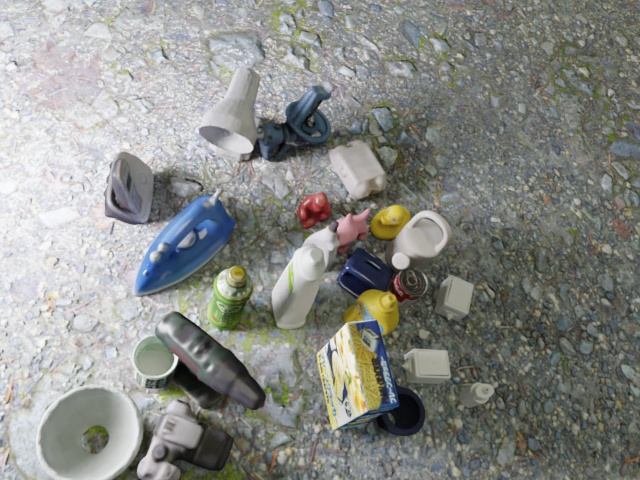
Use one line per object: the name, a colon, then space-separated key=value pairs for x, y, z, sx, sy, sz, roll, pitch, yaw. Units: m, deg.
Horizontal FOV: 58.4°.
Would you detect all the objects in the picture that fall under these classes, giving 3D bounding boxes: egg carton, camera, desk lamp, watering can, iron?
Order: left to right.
iron: x=-0.278 y=0.000 z=1.149 sx=0.118 sy=0.141 sz=0.259 roll=38 pitch=59 yaw=4
camera: x=-0.229 y=0.368 z=1.002 sx=0.137 sy=0.100 sz=0.143 roll=23 pitch=60 yaw=-5
desk lamp: x=-0.189 y=-0.265 z=1.269 sx=0.118 sy=0.213 sz=0.203 roll=18 pitch=60 yaw=-8
egg carton: x=0.091 y=-0.171 z=1.393 sx=0.107 sy=0.069 sz=0.150 roll=-23 pitch=73 yaw=-26
watering can: x=0.223 y=0.007 z=1.272 sx=0.101 sy=0.194 sz=0.173 roll=26 pitch=59 yaw=-3

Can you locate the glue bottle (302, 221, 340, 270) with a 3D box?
glue bottle: x=0.011 y=0.004 z=1.219 sx=0.037 sy=0.173 sz=0.078 roll=-38 pitch=80 yaw=-29

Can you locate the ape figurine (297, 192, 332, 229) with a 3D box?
ape figurine: x=-0.009 y=-0.076 z=1.301 sx=0.078 sy=0.092 sz=0.076 roll=9 pitch=62 yaw=-13

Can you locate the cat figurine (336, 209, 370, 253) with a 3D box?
cat figurine: x=0.066 y=-0.027 z=1.284 sx=0.128 sy=0.117 sz=0.067 roll=-37 pitch=79 yaw=-29

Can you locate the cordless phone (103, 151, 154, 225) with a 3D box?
cordless phone: x=-0.386 y=-0.128 z=1.155 sx=0.094 sy=0.185 sz=0.147 roll=4 pitch=63 yaw=-15

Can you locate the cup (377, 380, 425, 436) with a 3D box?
cup: x=0.144 y=0.336 z=1.138 sx=0.092 sy=0.095 sz=0.117 roll=-14 pitch=69 yaw=-23

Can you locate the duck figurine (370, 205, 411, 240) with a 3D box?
duck figurine: x=0.175 y=-0.052 z=1.349 sx=0.105 sy=0.086 sz=0.077 roll=-21 pitch=72 yaw=-25

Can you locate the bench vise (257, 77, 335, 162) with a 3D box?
bench vise: x=-0.048 y=-0.267 z=1.310 sx=0.208 sy=0.219 sz=0.121 roll=-37 pitch=79 yaw=-29

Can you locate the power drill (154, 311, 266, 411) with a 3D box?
power drill: x=-0.198 y=0.232 z=1.018 sx=0.229 sy=0.208 sz=0.076 roll=41 pitch=60 yaw=6

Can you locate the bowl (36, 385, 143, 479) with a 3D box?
bowl: x=-0.390 y=0.338 z=0.981 sx=0.168 sy=0.074 sz=0.167 roll=7 pitch=62 yaw=-14

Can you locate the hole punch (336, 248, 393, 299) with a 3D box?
hole punch: x=0.103 y=0.070 z=1.262 sx=0.108 sy=0.091 sz=0.101 roll=35 pitch=59 yaw=2
